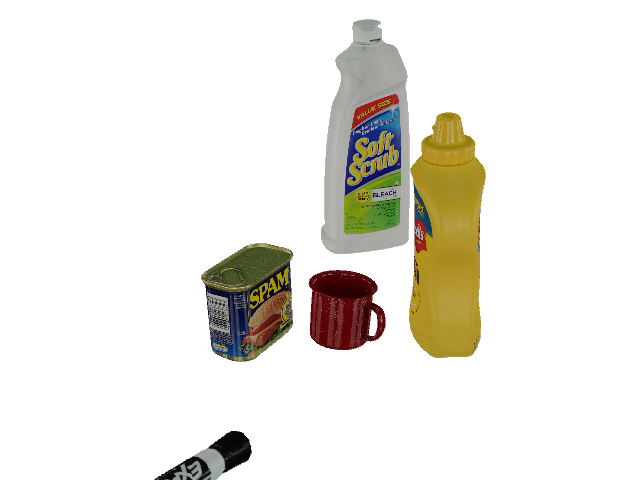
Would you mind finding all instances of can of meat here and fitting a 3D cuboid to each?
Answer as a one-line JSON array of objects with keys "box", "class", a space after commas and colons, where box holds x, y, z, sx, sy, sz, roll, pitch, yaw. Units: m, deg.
[{"box": [-0.070, 0.062, 1.067, 0.058, 0.084, 0.101, 12, 28, 29], "class": "can of meat"}]

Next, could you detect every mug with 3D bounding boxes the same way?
[{"box": [0.038, 0.099, 1.444, 0.117, 0.081, 0.093, 18, 26, 30], "class": "mug"}]

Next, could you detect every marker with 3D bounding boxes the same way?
[{"box": [-0.074, 0.126, 0.547, 0.020, 0.020, 0.120, 0, 13, 32], "class": "marker"}]

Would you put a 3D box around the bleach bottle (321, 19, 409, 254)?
[{"box": [0.046, -0.113, 1.167, 0.102, 0.251, 0.068, -8, 25, -9], "class": "bleach bottle"}]

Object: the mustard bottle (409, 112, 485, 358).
[{"box": [0.101, -0.009, 0.852, 0.058, 0.192, 0.096, -2, 26, 0], "class": "mustard bottle"}]
